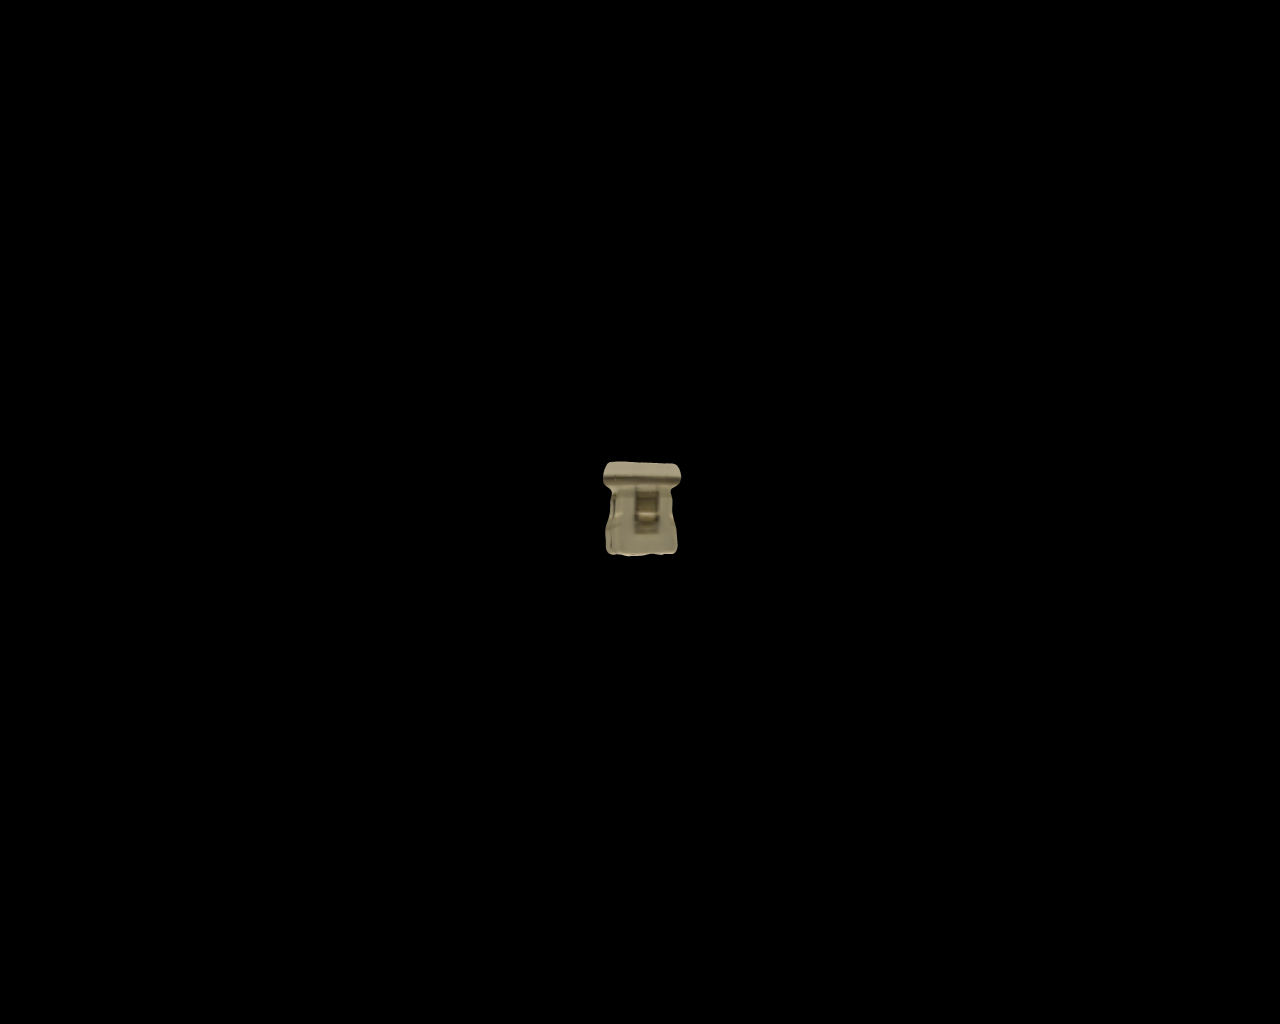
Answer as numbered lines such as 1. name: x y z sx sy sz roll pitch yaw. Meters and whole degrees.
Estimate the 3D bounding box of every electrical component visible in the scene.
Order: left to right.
1. electrical component: 0.001 -0.003 0.650 0.048 0.055 0.066 0 -2 -11
